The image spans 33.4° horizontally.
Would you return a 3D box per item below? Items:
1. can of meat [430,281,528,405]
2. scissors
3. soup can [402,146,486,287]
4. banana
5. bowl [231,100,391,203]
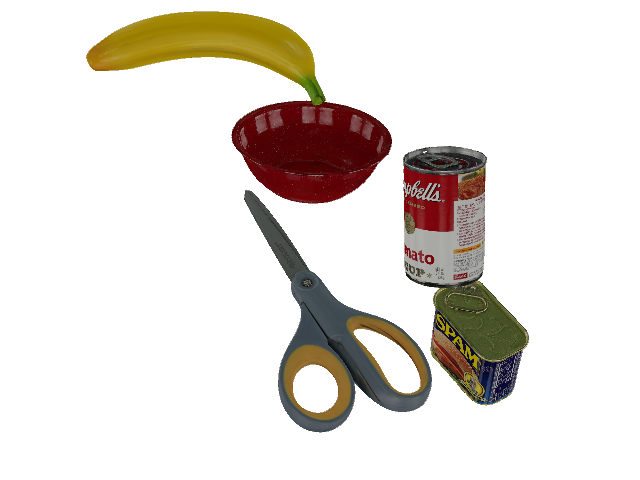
[{"bbox_3d":[0.154,0.102,1.059,0.057,0.084,0.102,-25,52,-21],"label":"can of meat"},{"bbox_3d":[-0.018,0.043,0.652,0.096,0.016,0.202,-32,54,-26],"label":"scissors"},{"bbox_3d":[0.103,-0.020,0.884,0.068,0.102,0.068,-2,22,1],"label":"soup can"},{"bbox_3d":[-0.089,-0.158,0.876,0.198,0.069,0.037,8,-35,2],"label":"banana"},{"bbox_3d":[-0.010,-0.084,1.085,0.162,0.055,0.162,2,33,-2],"label":"bowl"}]
